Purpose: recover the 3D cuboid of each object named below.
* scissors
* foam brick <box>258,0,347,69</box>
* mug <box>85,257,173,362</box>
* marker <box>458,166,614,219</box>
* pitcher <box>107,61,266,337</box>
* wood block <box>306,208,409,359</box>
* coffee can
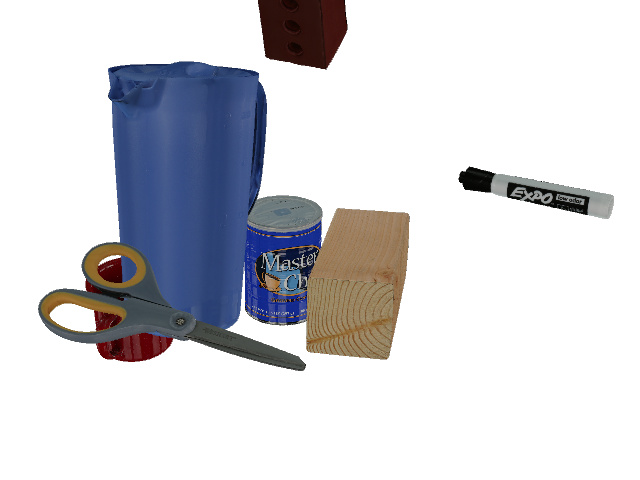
[{"bbox_3d":[-0.102,0.045,0.770,0.202,0.096,0.016,4,-39,9],"label":"scissors"},{"bbox_3d":[-0.013,-0.177,0.804,0.053,0.051,0.078,13,-35,15],"label":"foam brick"},{"bbox_3d":[-0.202,0.081,1.125,0.093,0.081,0.117,9,32,14],"label":"mug"},{"bbox_3d":[0.165,-0.038,0.827,0.121,0.020,0.020,14,6,26],"label":"marker"},{"bbox_3d":[-0.118,-0.042,0.982,0.149,0.243,0.145,0,15,-10],"label":"pitcher"},{"bbox_3d":[0.046,0.043,1.195,0.091,0.090,0.206,5,23,7],"label":"wood block"},{"bbox_3d":[-0.049,0.025,1.392,0.103,0.140,0.103,0,26,0],"label":"coffee can"}]
